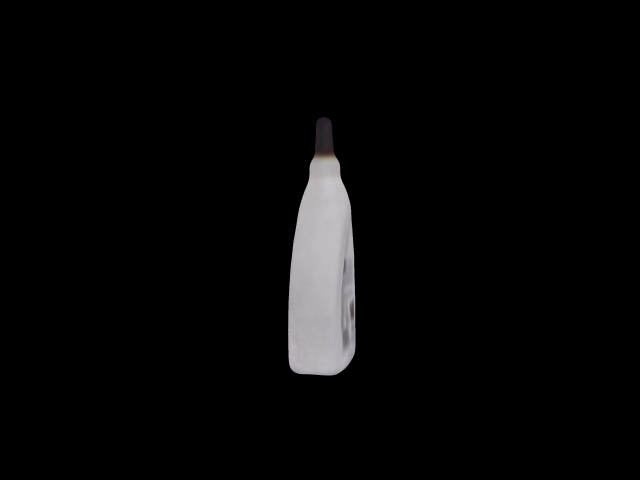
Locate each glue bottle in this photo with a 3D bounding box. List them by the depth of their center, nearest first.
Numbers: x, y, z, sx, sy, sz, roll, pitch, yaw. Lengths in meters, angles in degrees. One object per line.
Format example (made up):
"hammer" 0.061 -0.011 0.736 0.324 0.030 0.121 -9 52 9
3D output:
"glue bottle" 0.004 0.001 0.400 0.037 0.173 0.078 0 0 13
